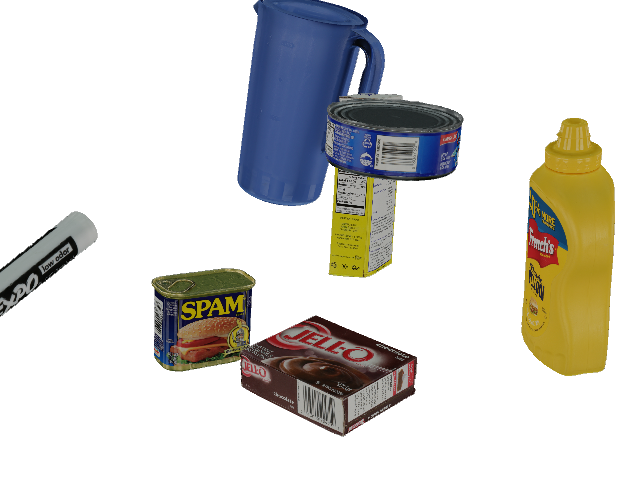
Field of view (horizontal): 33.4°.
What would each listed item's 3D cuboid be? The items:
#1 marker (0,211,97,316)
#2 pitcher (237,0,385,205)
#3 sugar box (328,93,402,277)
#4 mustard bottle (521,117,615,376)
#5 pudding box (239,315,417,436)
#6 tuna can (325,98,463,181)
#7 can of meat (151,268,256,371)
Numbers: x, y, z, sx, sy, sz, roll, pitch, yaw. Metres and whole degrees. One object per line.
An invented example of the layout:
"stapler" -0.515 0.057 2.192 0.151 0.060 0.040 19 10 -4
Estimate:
"marker" -0.153 0.025 0.508 0.020 0.020 0.121 0 33 40
"pitcher" -0.022 -0.166 1.300 0.144 0.243 0.149 5 23 -15
"sugar box" 0.045 -0.057 1.063 0.048 0.176 0.093 5 10 20
"mustard bottle" 0.189 0.000 0.811 0.058 0.192 0.096 -6 26 -7
"pudding box" 0.006 0.104 0.844 0.114 0.039 0.089 22 31 38
"tuna can" 0.046 -0.065 0.673 0.086 0.034 0.086 3 19 -1
"can of meat" -0.119 0.080 1.079 0.101 0.084 0.058 -6 20 -29
